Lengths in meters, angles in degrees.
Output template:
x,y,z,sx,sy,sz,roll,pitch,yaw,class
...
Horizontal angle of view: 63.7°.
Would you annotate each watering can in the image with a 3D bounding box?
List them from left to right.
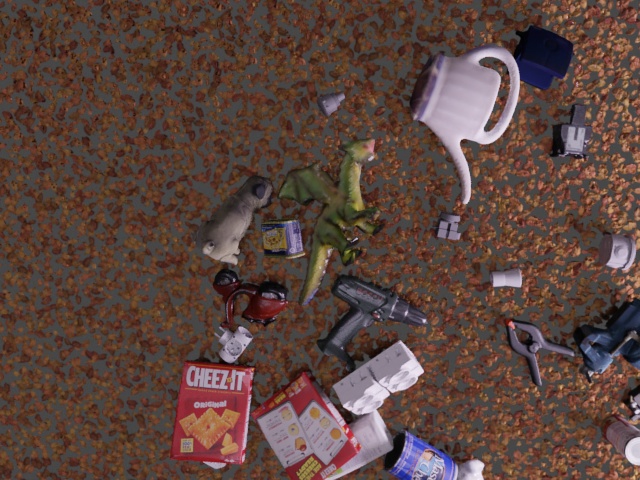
x,y,z,sx,sy,sz,roll,pitch,yaw,class
0.304,-0.270,1.145,0.224,0.345,0.105,19,9,1,watering can

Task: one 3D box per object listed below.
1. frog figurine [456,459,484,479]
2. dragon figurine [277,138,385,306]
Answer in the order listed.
x,y,z,sx,sy,sz,roll,pitch,yaw,class
0.346,0.593,1.194,0.124,0.159,0.135,38,2,38,frog figurine
0.004,-0.060,1.184,0.245,0.405,0.122,47,19,15,dragon figurine
